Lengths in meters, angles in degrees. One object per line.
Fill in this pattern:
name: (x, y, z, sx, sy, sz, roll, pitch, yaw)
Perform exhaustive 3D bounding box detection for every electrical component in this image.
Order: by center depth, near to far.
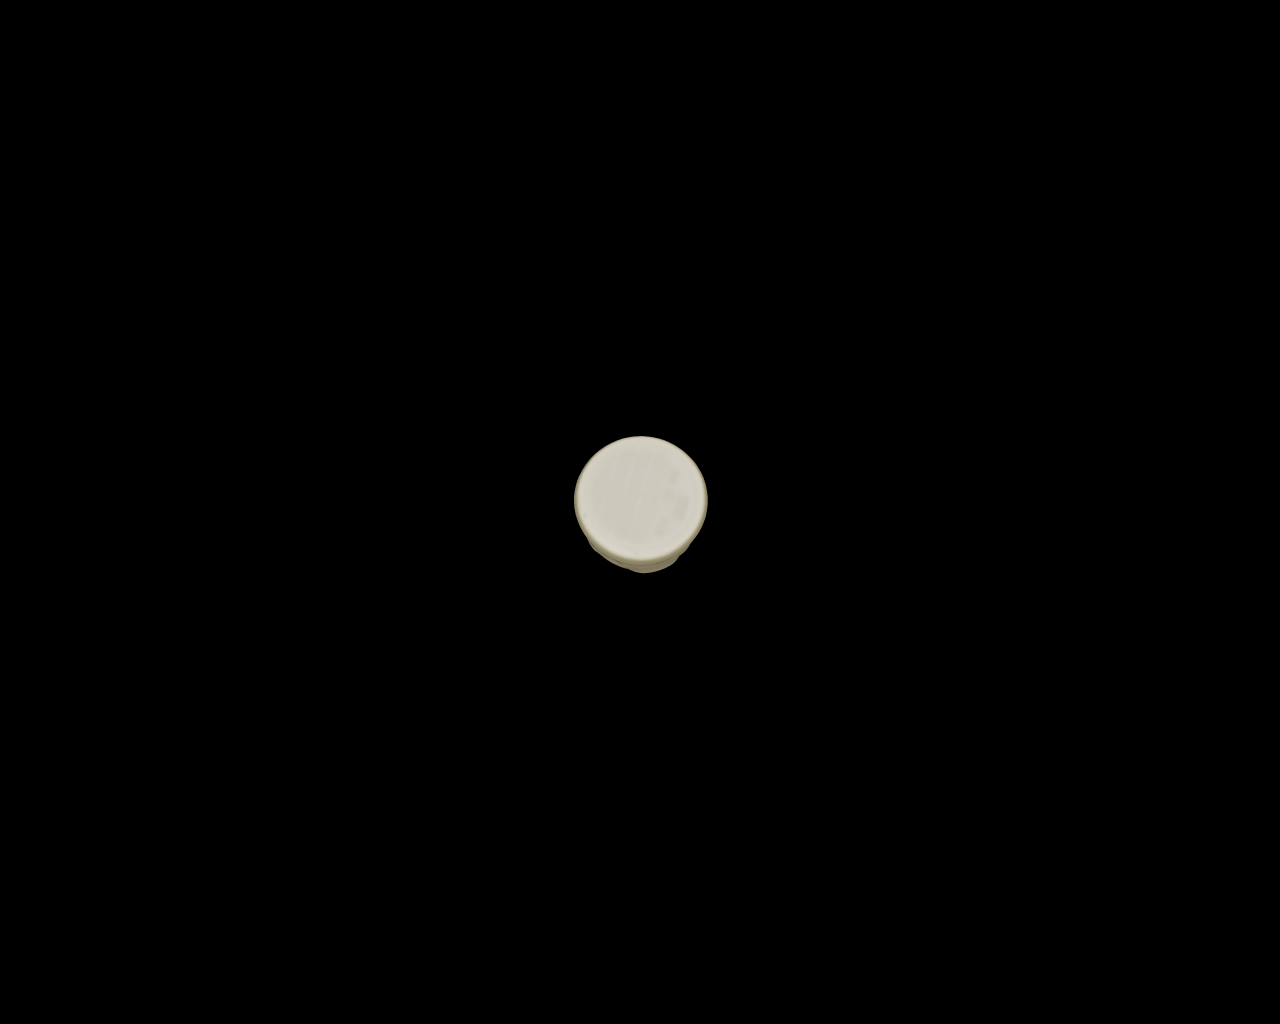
electrical component: (0.001, -0.003, 0.650, 0.080, 0.080, 0.051, 0, -15, 0)
